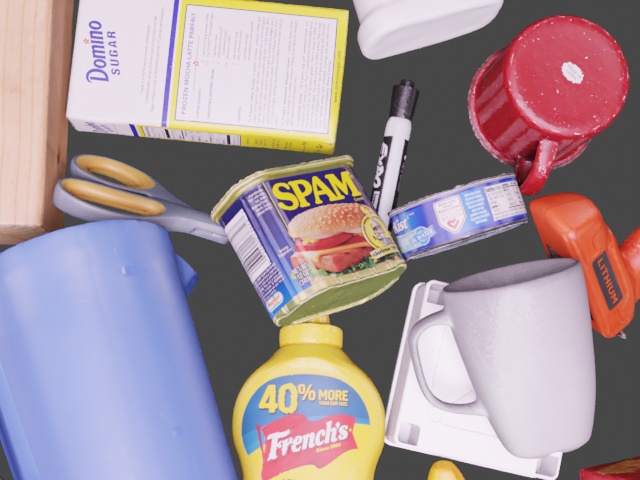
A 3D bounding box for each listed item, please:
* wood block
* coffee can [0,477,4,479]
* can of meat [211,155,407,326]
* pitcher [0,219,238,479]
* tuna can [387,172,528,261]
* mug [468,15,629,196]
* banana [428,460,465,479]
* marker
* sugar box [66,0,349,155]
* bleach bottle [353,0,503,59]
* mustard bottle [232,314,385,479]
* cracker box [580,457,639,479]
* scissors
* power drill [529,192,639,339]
[{"bbox_3d":[-0.208,-0.105,0.673,0.090,0.091,0.206,1,82,-4],"label":"wood block"},{"bbox_3d":[-0.235,0.208,0.625,0.103,0.103,0.140,44,81,2],"label":"coffee can"},{"bbox_3d":[-0.004,0.001,0.667,0.101,0.058,0.084,-14,68,-43],"label":"can of meat"},{"bbox_3d":[-0.122,0.121,0.601,0.149,0.145,0.243,-23,72,5],"label":"pitcher"},{"bbox_3d":[0.089,-0.014,0.686,0.086,0.086,0.034,-17,86,-6],"label":"tuna can"},{"bbox_3d":[0.148,-0.086,0.701,0.093,0.081,0.117,17,82,-2],"label":"mug"},{"bbox_3d":[0.121,0.230,0.673,0.070,0.037,0.198,-44,81,25],"label":"banana"},{"bbox_3d":[0.048,-0.050,0.721,0.020,0.020,0.121,13,82,-3],"label":"marker"},{"bbox_3d":[-0.073,-0.112,0.708,0.176,0.048,0.093,6,82,0],"label":"sugar box"},{"bbox_3d":[0.039,-0.257,0.726,0.102,0.068,0.251,-17,82,-6],"label":"bleach bottle"},{"bbox_3d":[-0.007,0.129,0.666,0.096,0.058,0.191,-1,72,6],"label":"mustard bottle"},{"bbox_3d":[0.227,0.212,0.602,0.072,0.214,0.164,-11,84,-6],"label":"cracker box"},{"bbox_3d":[-0.080,-0.018,0.701,0.201,0.096,0.016,11,114,-31],"label":"scissors"},{"bbox_3d":[0.230,-0.036,0.676,0.187,0.057,0.184,-30,122,-3],"label":"power drill"}]
